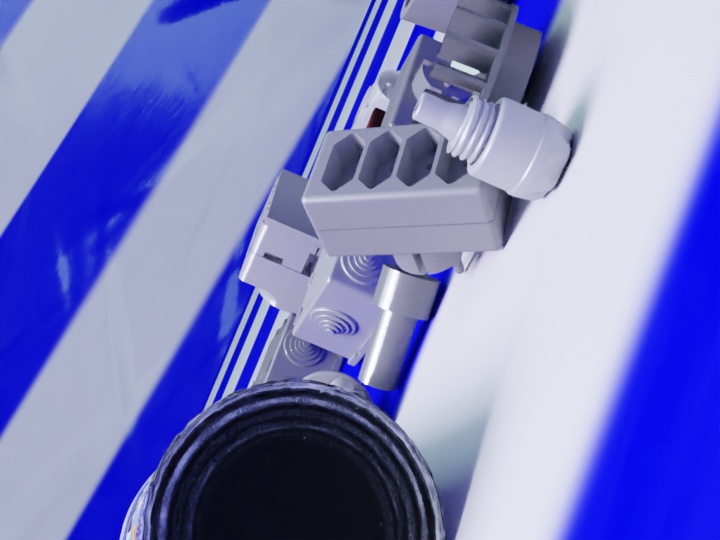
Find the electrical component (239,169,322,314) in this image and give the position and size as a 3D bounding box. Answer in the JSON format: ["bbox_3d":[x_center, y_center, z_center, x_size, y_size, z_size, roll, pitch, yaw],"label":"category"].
[{"bbox_3d":[-0.039,-0.019,0.860,0.150,0.089,0.061,-89,23,-71],"label":"electrical component"}]

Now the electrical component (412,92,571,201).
[{"bbox_3d":[0.051,-0.053,0.427,0.035,0.061,0.035,-157,90,-83],"label":"electrical component"}]

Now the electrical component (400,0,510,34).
[{"bbox_3d":[0.076,-0.204,0.710,0.108,0.060,0.108,-157,90,-83],"label":"electrical component"}]

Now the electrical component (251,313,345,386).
[{"bbox_3d":[-0.051,0.086,0.783,0.099,0.048,0.099,129,163,-66],"label":"electrical component"}]

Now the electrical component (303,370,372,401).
[{"bbox_3d":[-0.016,0.081,0.551,0.055,0.048,0.066,-103,24,-74],"label":"electrical component"}]

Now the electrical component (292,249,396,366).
[{"bbox_3d":[0.000,0.000,0.680,0.099,0.048,0.099,125,166,-57],"label":"electrical component"}]

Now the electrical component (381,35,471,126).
[{"bbox_3d":[0.050,-0.111,0.669,0.075,0.047,0.083,124,167,-56],"label":"electrical component"}]

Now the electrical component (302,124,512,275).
[{"bbox_3d":[0.028,-0.024,0.492,0.075,0.083,0.047,66,-149,-43],"label":"electrical component"}]

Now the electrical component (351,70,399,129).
[{"bbox_3d":[0.025,-0.150,0.977,0.077,0.044,0.079,121,169,-48],"label":"electrical component"}]
